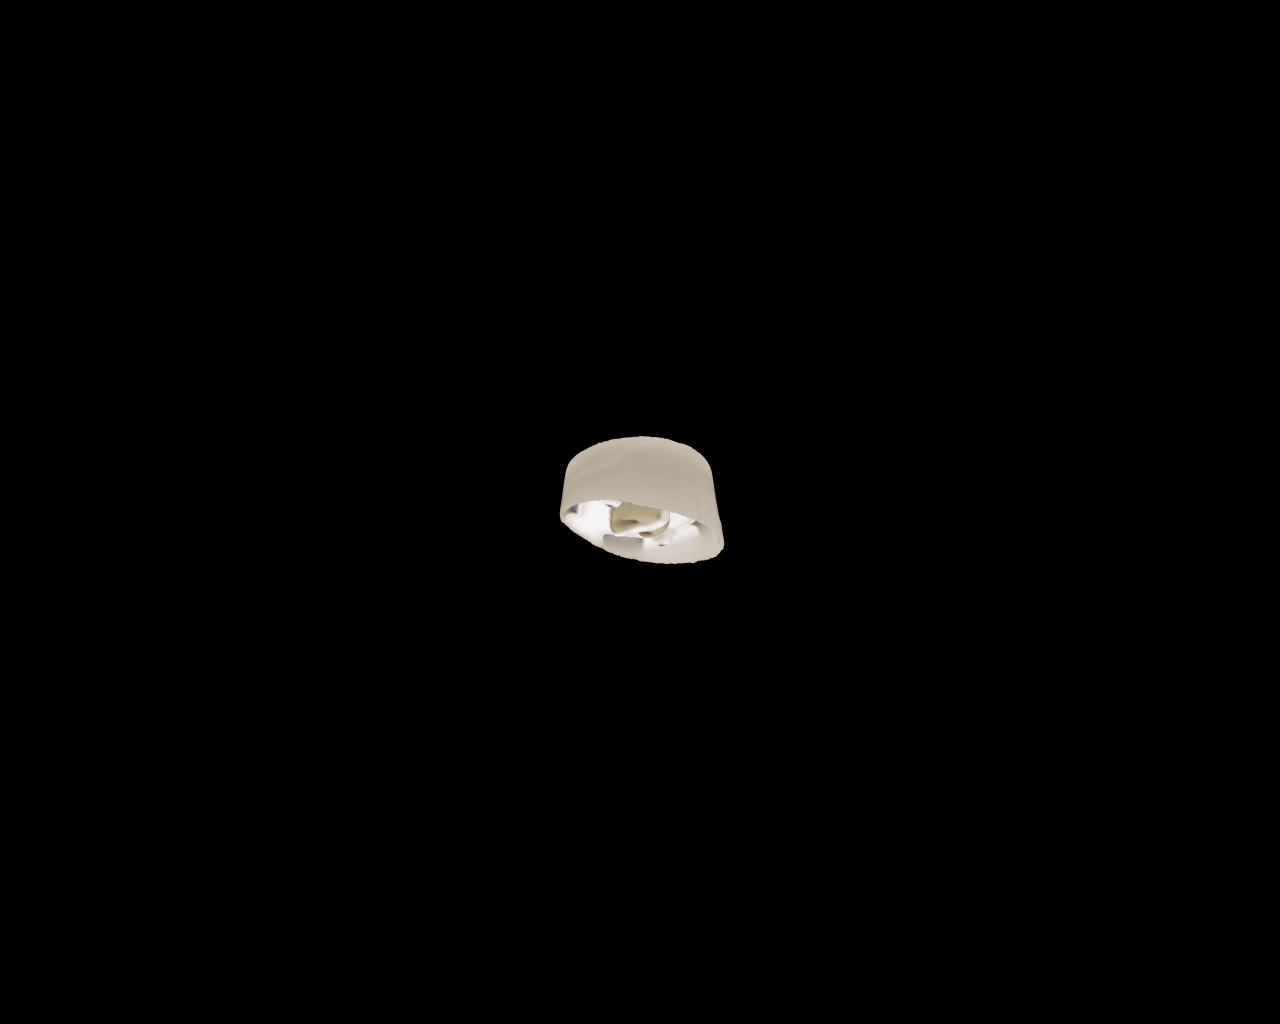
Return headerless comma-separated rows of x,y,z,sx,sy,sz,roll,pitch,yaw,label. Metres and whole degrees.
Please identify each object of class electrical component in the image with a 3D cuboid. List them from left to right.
0.001,-0.003,0.650,0.099,0.064,0.099,0,-28,0,electrical component
